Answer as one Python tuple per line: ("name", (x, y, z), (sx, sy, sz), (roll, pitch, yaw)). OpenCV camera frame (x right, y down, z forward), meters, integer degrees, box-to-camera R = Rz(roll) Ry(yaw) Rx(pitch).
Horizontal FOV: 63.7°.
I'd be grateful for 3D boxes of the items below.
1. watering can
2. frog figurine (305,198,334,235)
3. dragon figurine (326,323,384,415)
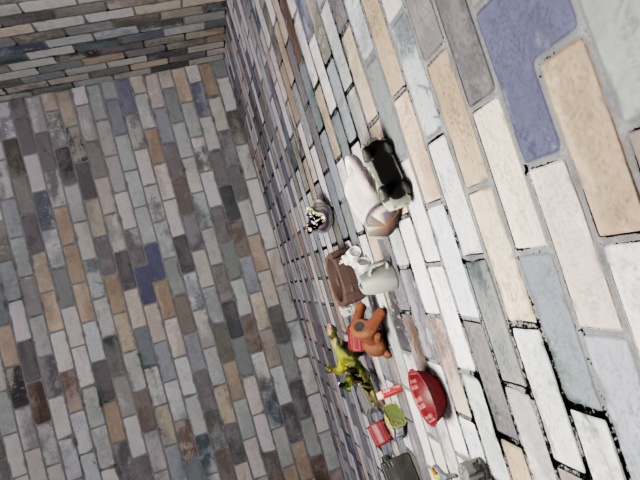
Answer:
("watering can", (0.140, -0.096, 1.437), (0.229, 0.104, 0.341), (63, 178, 31))
("frog figurine", (0.006, -0.103, 2.055), (0.136, 0.122, 0.162), (69, -155, -14))
("dragon figurine", (0.147, 0.494, 2.049), (0.406, 0.121, 0.248), (50, -155, -16))
